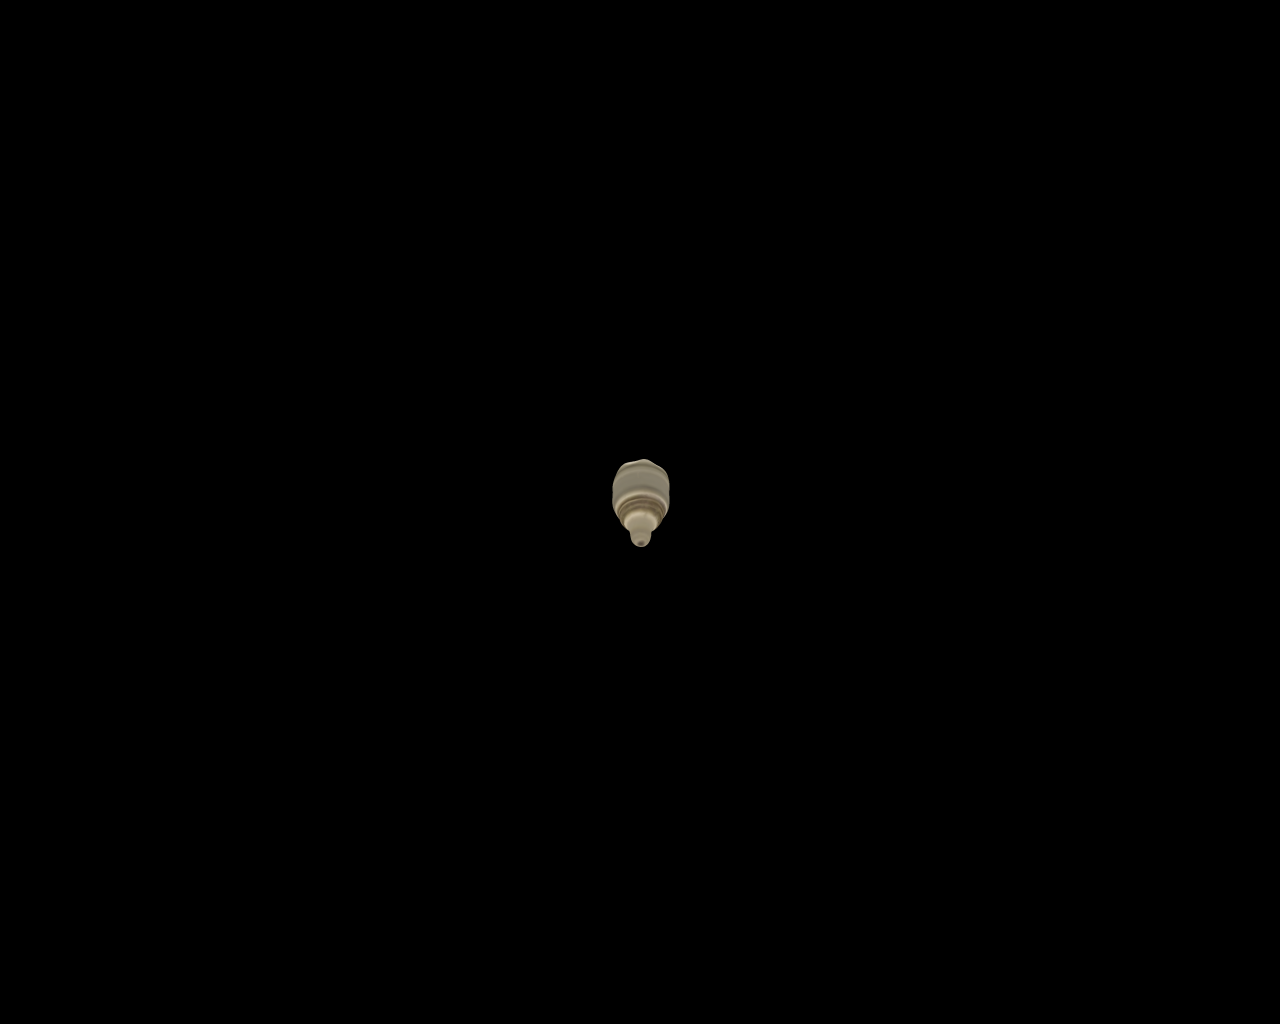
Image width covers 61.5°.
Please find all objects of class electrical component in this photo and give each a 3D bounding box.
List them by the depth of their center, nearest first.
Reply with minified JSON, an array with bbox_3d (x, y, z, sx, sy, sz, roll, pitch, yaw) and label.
[{"bbox_3d":[0.001,-0.003,0.650,0.035,0.035,0.061,0,45,0],"label":"electrical component"}]
